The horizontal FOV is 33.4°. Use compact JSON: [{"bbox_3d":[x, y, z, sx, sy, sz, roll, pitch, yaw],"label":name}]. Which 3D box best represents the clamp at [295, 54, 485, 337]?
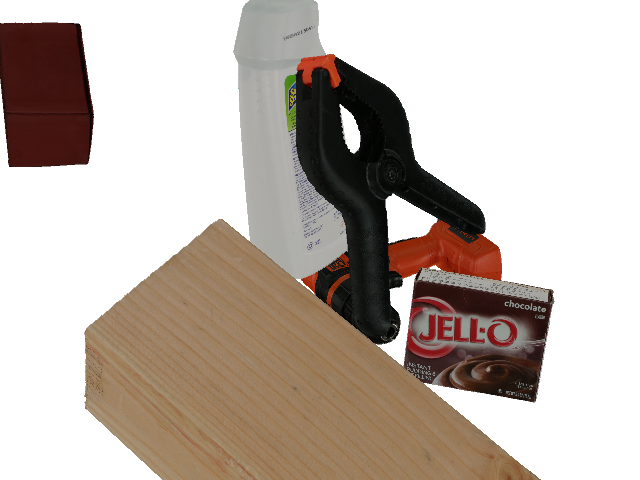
[{"bbox_3d":[0.029,-0.029,0.646,0.039,0.171,0.120,-7,40,49],"label":"clamp"}]

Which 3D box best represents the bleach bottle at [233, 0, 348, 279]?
[{"bbox_3d":[-0.020,-0.099,0.852,0.068,0.251,0.102,17,36,32],"label":"bleach bottle"}]

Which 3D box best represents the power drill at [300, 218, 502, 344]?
[{"bbox_3d":[0.086,0.036,1.081,0.187,0.057,0.185,-12,28,-22],"label":"power drill"}]

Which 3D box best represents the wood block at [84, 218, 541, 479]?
[{"bbox_3d":[-0.005,0.099,0.497,0.090,0.206,0.090,-42,-17,-32],"label":"wood block"}]

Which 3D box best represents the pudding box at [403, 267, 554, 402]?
[{"bbox_3d":[0.128,0.076,0.873,0.113,0.090,0.039,8,22,9],"label":"pudding box"}]

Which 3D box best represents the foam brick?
[{"bbox_3d":[-0.174,-0.092,0.672,0.051,0.078,0.053,-4,-33,-18],"label":"foam brick"}]
